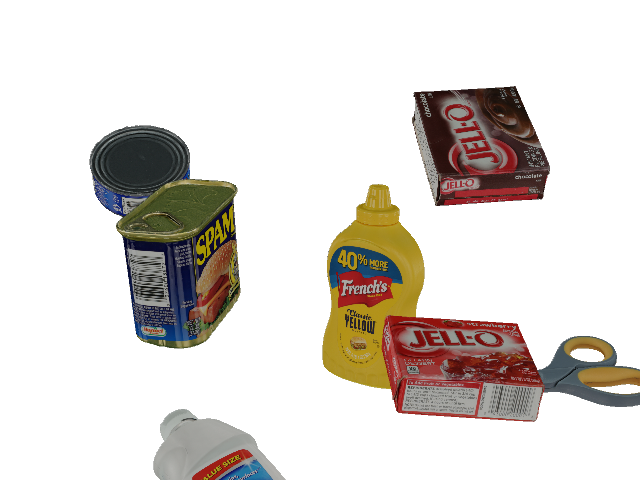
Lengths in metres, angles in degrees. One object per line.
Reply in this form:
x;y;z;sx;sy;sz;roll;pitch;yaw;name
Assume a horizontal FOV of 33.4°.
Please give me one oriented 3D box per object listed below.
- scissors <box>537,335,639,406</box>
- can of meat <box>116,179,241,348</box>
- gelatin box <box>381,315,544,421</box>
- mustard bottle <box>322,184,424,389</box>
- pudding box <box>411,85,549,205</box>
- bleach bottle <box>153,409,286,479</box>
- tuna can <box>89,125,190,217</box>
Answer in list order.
0.183;0.108;0.906;0.201;0.016;0.096;5;29;-7;scissors
-0.093;0.015;0.729;0.057;0.084;0.102;4;23;16;can of meat
0.085;0.077;0.660;0.089;0.030;0.073;5;25;-6;gelatin box
0.052;0.041;1.020;0.096;0.192;0.058;12;19;32;mustard bottle
0.128;-0.079;0.876;0.090;0.039;0.113;-3;42;-6;pudding box
-0.060;0.203;0.743;0.102;0.068;0.251;-18;35;-23;bleach bottle
-0.156;-0.059;0.927;0.086;0.086;0.034;0;-41;-4;tuna can
